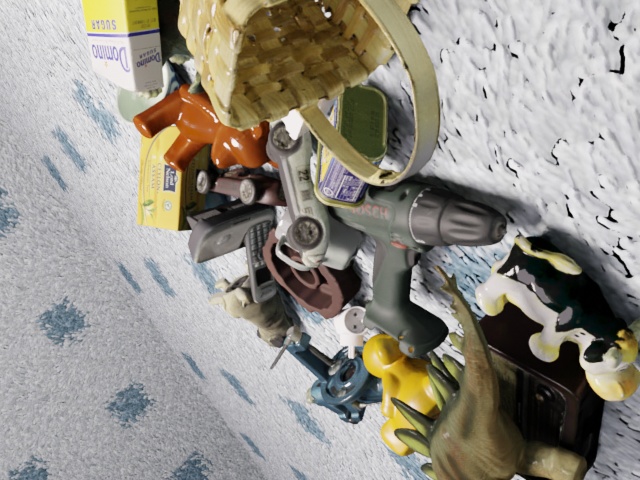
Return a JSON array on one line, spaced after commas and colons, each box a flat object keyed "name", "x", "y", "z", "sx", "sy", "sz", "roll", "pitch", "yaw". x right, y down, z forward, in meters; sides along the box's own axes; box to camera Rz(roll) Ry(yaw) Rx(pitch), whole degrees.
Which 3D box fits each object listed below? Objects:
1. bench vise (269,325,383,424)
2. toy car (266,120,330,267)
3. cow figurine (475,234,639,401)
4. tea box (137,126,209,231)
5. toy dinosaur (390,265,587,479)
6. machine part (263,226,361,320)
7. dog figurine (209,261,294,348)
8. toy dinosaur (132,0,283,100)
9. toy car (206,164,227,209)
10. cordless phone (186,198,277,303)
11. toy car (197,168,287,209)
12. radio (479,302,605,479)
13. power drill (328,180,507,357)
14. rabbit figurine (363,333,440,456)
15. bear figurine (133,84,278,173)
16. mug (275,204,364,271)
[{"name": "bench vise", "x": 0.018, "y": 0.228, "z": 0.939, "sx": 0.240, "sy": 0.129, "sz": 0.224, "roll": 42, "pitch": 150, "yaw": -23}, {"name": "toy car", "x": -0.025, "y": -0.065, "z": 0.662, "sx": 0.073, "sy": 0.056, "sz": 0.201, "roll": 156, "pitch": 101, "yaw": -82}, {"name": "cow figurine", "x": 0.233, "y": 0.067, "z": 0.491, "sx": 0.167, "sy": 0.068, "sz": 0.098, "roll": 42, "pitch": 146, "yaw": 17}, {"name": "tea box", "x": -0.246, "y": -0.104, "z": 0.900, "sx": 0.098, "sy": 0.068, "sz": 0.169, "roll": 7, "pitch": 96, "yaw": 29}, {"name": "toy dinosaur", "x": 0.170, "y": 0.227, "z": 0.588, "sx": 0.199, "sy": 0.105, "sz": 0.470, "roll": 34, "pitch": 144, "yaw": 38}, {"name": "machine part", "x": -0.013, "y": 0.043, "z": 0.851, "sx": 0.180, "sy": 0.056, "sz": 0.179, "roll": 36, "pitch": 149, "yaw": 25}, {"name": "dog figurine", "x": -0.107, "y": 0.144, "z": 1.037, "sx": 0.190, "sy": 0.121, "sz": 0.172, "roll": 54, "pitch": -170, "yaw": -15}, {"name": "toy dinosaur", "x": -0.187, "y": -0.312, "z": 0.621, "sx": 0.192, "sy": 0.131, "sz": 0.404, "roll": -22, "pitch": 101, "yaw": 50}, {"name": "toy car", "x": -0.238, "y": -0.074, "z": 1.001, "sx": 0.109, "sy": 0.103, "sz": 0.161, "roll": 25, "pitch": 141, "yaw": 43}, {"name": "cordless phone", "x": -0.140, "y": 0.032, "z": 0.898, "sx": 0.089, "sy": 0.146, "sz": 0.184, "roll": 16, "pitch": 121, "yaw": 47}, {"name": "toy car", "x": -0.113, "y": -0.082, "z": 0.818, "sx": 0.202, "sy": 0.089, "sz": 0.053, "roll": 18, "pitch": 103, "yaw": 50}, {"name": "radio", "x": 0.243, "y": 0.188, "z": 0.613, "sx": 0.131, "sy": 0.073, "sz": 0.229, "roll": 26, "pitch": 145, "yaw": 42}, {"name": "power drill", "x": 0.103, "y": 0.029, "z": 0.607, "sx": 0.232, "sy": 0.086, "sz": 0.207, "roll": 27, "pitch": 140, "yaw": 44}, {"name": "rabbit figurine", "x": 0.116, "y": 0.199, "z": 0.790, "sx": 0.173, "sy": 0.122, "sz": 0.162, "roll": 50, "pitch": 158, "yaw": 48}, {"name": "bear figurine", "x": -0.149, "y": -0.140, "z": 0.759, "sx": 0.196, "sy": 0.132, "sz": 0.120, "roll": 38, "pitch": 169, "yaw": 34}, {"name": "mug", "x": -0.002, "y": -0.002, "z": 0.730, "sx": 0.107, "sy": 0.109, "sz": 0.080, "roll": 31, "pitch": 142, "yaw": 9}]
